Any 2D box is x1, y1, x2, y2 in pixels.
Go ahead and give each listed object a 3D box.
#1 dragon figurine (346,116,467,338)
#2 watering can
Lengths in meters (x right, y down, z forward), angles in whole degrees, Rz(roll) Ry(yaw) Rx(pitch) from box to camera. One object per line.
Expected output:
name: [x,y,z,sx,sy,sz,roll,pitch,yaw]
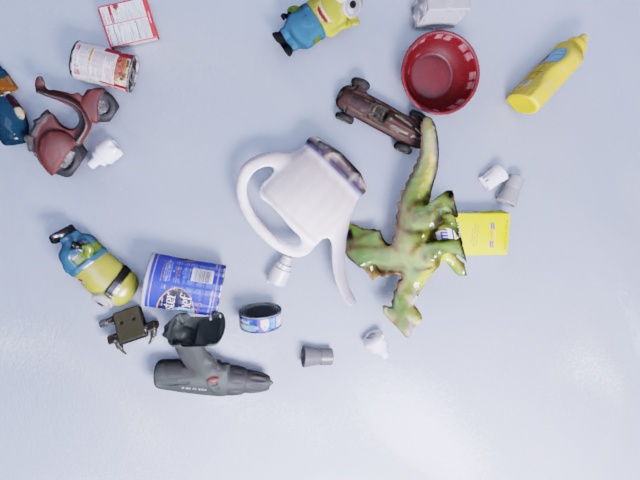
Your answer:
dragon figurine: [0.155,-0.016,1.017,0.242,0.122,0.411,-13,89,16]
watering can: [0.003,-0.050,1.001,0.345,0.104,0.224,44,89,-11]
